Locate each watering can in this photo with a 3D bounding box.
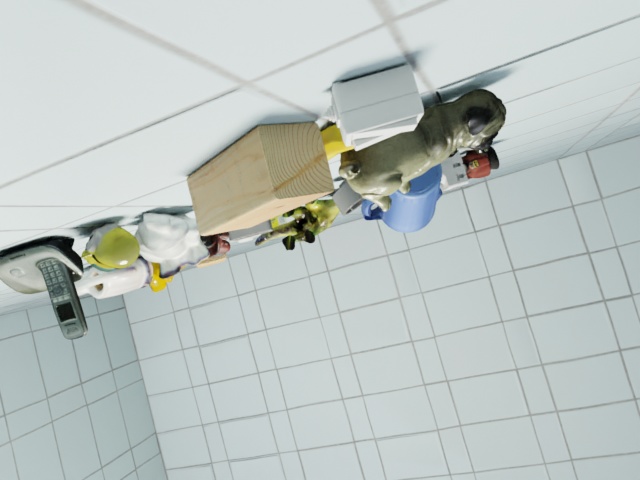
[{"bbox_3d":[-0.658,0.127,1.595,0.226,0.104,0.344,-14,176,-45],"label":"watering can"}]

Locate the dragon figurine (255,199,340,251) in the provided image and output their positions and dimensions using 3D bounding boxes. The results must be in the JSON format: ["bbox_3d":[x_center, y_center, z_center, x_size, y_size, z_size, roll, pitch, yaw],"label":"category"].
[{"bbox_3d":[0.004,-0.072,1.426,0.245,0.122,0.407,-24,-175,-40],"label":"dragon figurine"}]

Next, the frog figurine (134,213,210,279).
[{"bbox_3d":[-0.297,-0.014,0.987,0.137,0.126,0.156,-8,143,15],"label":"frog figurine"}]
